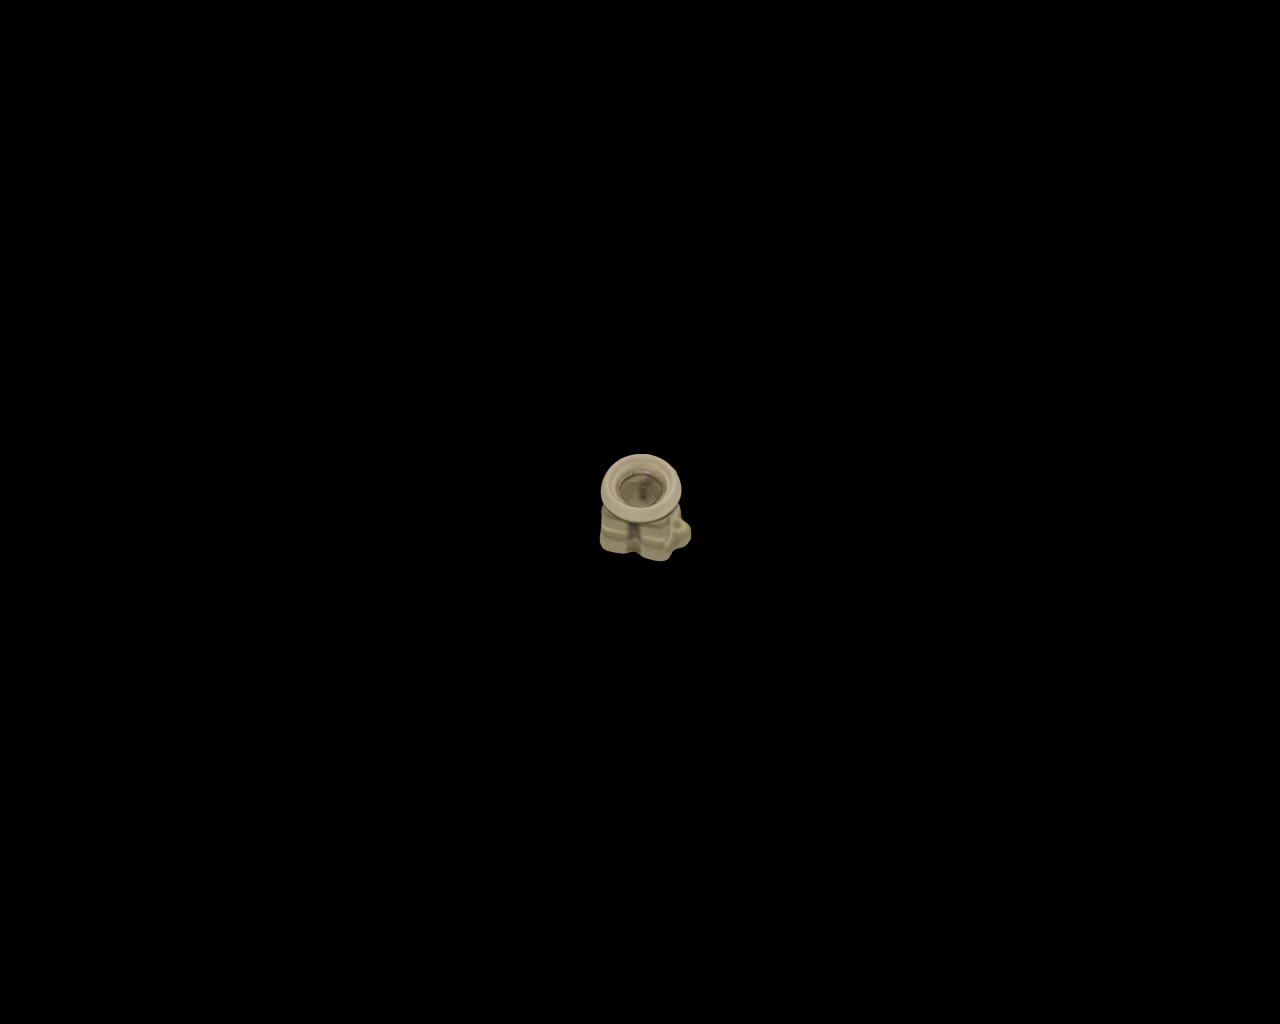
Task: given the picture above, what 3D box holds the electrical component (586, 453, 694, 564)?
[{"bbox_3d":[0.001,-0.003,0.650,0.066,0.048,0.055,10,-36,8],"label":"electrical component"}]
